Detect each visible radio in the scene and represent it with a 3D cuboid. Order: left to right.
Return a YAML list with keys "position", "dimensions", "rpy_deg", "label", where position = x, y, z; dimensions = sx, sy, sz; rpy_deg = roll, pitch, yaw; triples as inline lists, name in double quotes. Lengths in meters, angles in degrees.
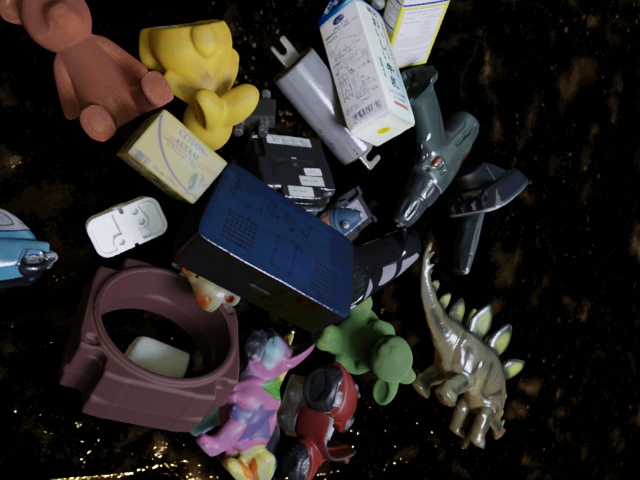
- position: [-0.061, 0.013, 0.691]
  dimensions: [0.229, 0.073, 0.131]
  rpy_deg: [33, 46, -27]
  label: "radio"

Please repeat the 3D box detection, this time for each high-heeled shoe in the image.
- position: [0.066, 0.063, 0.865]
  dimensions: [0.249, 0.145, 0.086]
  rpy_deg: [-38, 69, -11]
  label: "high-heeled shoe"

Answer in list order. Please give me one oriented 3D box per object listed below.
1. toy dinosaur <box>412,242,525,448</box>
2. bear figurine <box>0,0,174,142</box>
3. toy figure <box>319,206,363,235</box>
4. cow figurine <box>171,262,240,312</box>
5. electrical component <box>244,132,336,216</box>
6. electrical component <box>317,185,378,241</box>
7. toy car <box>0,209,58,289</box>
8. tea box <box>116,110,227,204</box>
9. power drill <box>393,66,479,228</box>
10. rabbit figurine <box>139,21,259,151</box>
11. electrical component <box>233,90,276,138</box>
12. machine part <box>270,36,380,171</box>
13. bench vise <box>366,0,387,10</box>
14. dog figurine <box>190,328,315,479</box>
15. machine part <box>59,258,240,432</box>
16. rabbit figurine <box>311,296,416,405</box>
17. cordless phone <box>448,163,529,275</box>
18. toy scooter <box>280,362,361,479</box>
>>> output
- position: [0.263, 0.217, 0.981]
  dimensions: [0.198, 0.105, 0.470]
  rpy_deg: [-47, 122, -21]
  label: "toy dinosaur"
- position: [-0.284, -0.229, 0.649]
  dimensions: [0.120, 0.132, 0.195]
  rpy_deg: [-35, 116, -19]
  label: "bear figurine"
- position: [-0.001, -0.001, 0.813]
  dimensions: [0.057, 0.064, 0.154]
  rpy_deg: [39, 113, -18]
  label: "toy figure"
- position: [-0.116, 0.019, 0.747]
  dimensions: [0.127, 0.085, 0.195]
  rpy_deg: [37, 45, -12]
  label: "cow figurine"
- position: [-0.045, -0.090, 0.781]
  dimensions: [0.115, 0.058, 0.134]
  rpy_deg: [2, 55, -22]
  label: "electrical component"
- position: [0.025, -0.029, 0.863]
  dimensions: [0.119, 0.048, 0.074]
  rpy_deg: [-34, 109, -19]
  label: "electrical component"
- position: [-0.406, 0.009, 0.636]
  dimensions: [0.161, 0.109, 0.103]
  rpy_deg: [-11, 83, -33]
  label: "toy car"
- position: [-0.193, -0.103, 0.682]
  dimensions: [0.098, 0.170, 0.068]
  rpy_deg: [42, 80, -25]
  label: "tea box"
- position: [0.166, -0.160, 0.878]
  dimensions: [0.232, 0.086, 0.207]
  rpy_deg: [-47, 123, -17]
  label: "power drill"
- position: [-0.148, -0.199, 0.718]
  dimensions: [0.122, 0.163, 0.173]
  rpy_deg: [-20, 123, -34]
  label: "rabbit figurine"
- position: [-0.096, -0.185, 0.781]
  dimensions: [0.063, 0.021, 0.094]
  rpy_deg: [3, 54, -3]
  label: "electrical component"
- position: [0.010, -0.200, 0.818]
  dimensions: [0.079, 0.079, 0.243]
  rpy_deg: [-48, 114, -13]
  label: "machine part"
- position: [0.131, -0.466, 0.799]
  dimensions: [0.240, 0.129, 0.223]
  rpy_deg: [-60, 146, 0]
  label: "bench vise"
- position: [-0.086, 0.241, 0.814]
  dimensions: [0.219, 0.109, 0.191]
  rpy_deg: [-45, 112, -17]
  label: "dog figurine"
- position: [-0.207, 0.127, 0.684]
  dimensions: [0.201, 0.202, 0.087]
  rpy_deg: [22, 123, -26]
  label: "machine part"
- position: [0.083, 0.184, 0.849]
  dimensions: [0.121, 0.170, 0.159]
  rpy_deg: [-34, 109, -17]
  label: "rabbit figurine"
- position: [0.271, -0.030, 0.920]
  dimensions: [0.089, 0.147, 0.184]
  rpy_deg: [14, 84, -16]
  label: "cordless phone"
- position: [0.018, 0.285, 0.827]
  dimensions: [0.135, 0.075, 0.184]
  rpy_deg: [33, 73, -42]
  label: "toy scooter"
